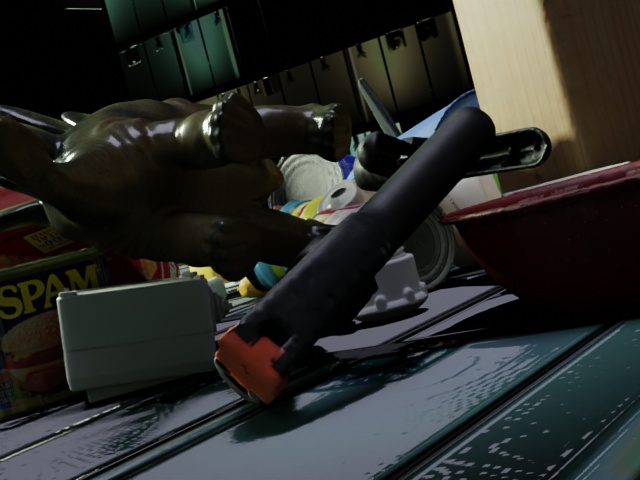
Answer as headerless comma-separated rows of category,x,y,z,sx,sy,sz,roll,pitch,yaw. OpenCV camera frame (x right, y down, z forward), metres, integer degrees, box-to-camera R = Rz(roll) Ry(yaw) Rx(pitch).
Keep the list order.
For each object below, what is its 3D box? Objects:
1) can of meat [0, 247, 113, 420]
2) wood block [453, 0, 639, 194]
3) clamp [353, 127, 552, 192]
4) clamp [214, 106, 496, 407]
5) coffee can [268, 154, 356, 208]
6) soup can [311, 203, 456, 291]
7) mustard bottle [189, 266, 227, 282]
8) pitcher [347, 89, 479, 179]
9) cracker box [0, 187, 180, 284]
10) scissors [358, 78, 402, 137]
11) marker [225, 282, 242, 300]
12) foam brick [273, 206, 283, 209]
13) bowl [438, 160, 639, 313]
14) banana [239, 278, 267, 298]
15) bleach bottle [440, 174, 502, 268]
can of meat,-0.168,0.054,0.643,0.101,0.084,0.058,-16,3,-41
wood block,0.165,-0.097,0.698,0.090,0.206,0.090,-16,2,-27
clamp,0.059,-0.051,0.704,0.120,0.039,0.172,4,-7,-20
clamp,0.011,0.011,0.469,0.165,0.036,0.209,-50,-4,17
coffee can,0.026,-0.043,1.173,0.103,0.103,0.140,-13,-15,36
soup can,0.038,0.006,0.737,0.068,0.068,0.102,-16,3,-30
mustard bottle,-0.118,-0.033,1.158,0.058,0.191,0.096,-13,2,30
pitcher,0.121,-0.049,0.994,0.145,0.149,0.243,-49,11,-18
cracker box,-0.217,0.018,0.823,0.164,0.072,0.213,-14,-33,7
scissors,0.084,-0.072,1.134,0.096,0.201,0.016,-41,8,35
marker,-0.122,0.060,1.102,0.121,0.020,0.020,-15,2,7
foam brick,-0.007,0.001,0.994,0.078,0.053,0.051,-1,28,-2
bowl,0.138,-0.005,0.486,0.162,0.055,0.162,-15,2,0
banana,-0.030,0.030,1.083,0.070,0.037,0.197,-36,-3,9
bleach bottle,0.163,-0.062,0.798,0.250,0.103,0.068,-32,-28,-6
